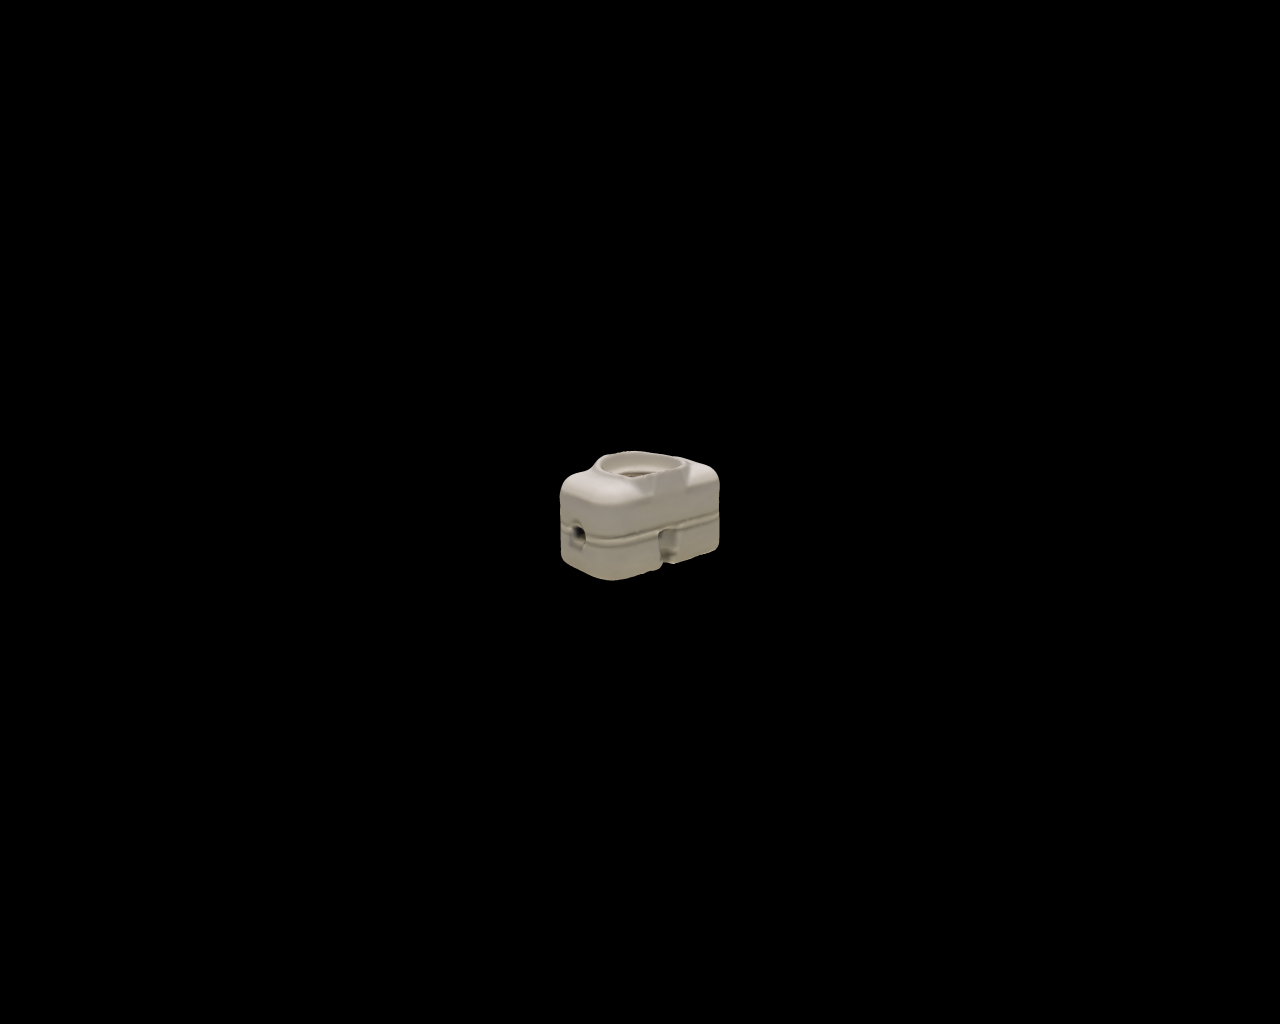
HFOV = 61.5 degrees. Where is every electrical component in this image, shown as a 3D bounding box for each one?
[{"bbox_3d":[0.001,-0.003,0.650,0.095,0.059,0.054,-14,22,-36],"label":"electrical component"}]
